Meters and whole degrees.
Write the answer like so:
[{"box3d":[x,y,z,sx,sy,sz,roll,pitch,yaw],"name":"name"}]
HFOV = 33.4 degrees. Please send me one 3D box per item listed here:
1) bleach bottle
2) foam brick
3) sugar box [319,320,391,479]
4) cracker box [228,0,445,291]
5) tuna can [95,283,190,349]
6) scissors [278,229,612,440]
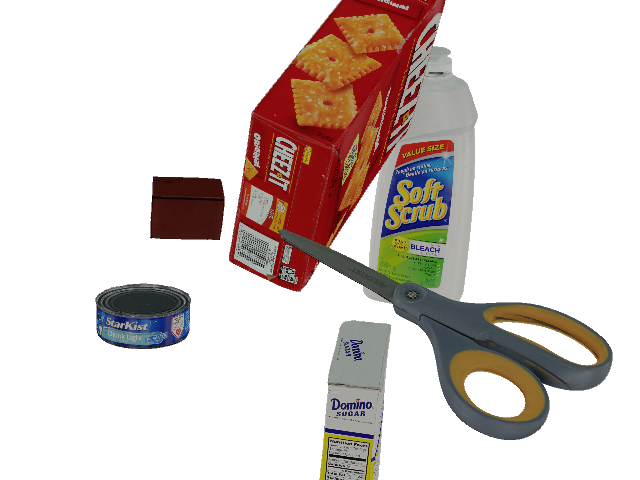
[{"box3d":[0.094,-0.059,1.011,0.103,0.251,0.068,10,29,18],"name":"bleach bottle"},{"box3d":[-0.145,-0.035,1.161,0.078,0.051,0.053,2,27,-8],"name":"foam brick"},{"box3d":[0.024,0.159,0.828,0.048,0.176,0.093,4,26,6],"name":"sugar box"},{"box3d":[0.015,-0.088,0.817,0.072,0.213,0.164,26,-40,10],"name":"cracker box"},{"box3d":[-0.161,0.069,0.972,0.086,0.034,0.086,3,16,-1],"name":"tuna can"},{"box3d":[0.047,0.046,0.557,0.202,0.016,0.096,15,42,21],"name":"scissors"}]
